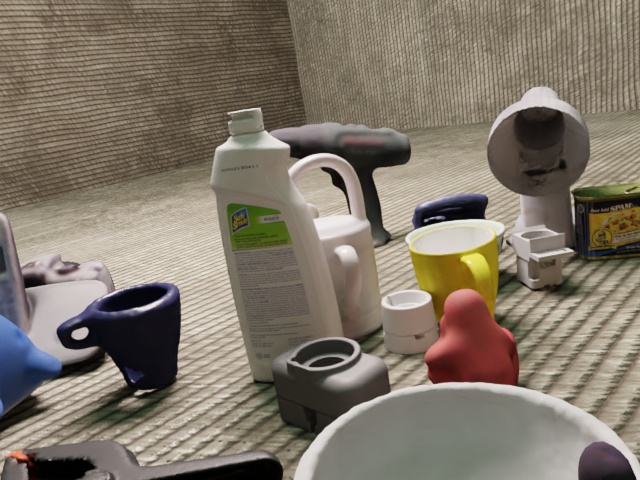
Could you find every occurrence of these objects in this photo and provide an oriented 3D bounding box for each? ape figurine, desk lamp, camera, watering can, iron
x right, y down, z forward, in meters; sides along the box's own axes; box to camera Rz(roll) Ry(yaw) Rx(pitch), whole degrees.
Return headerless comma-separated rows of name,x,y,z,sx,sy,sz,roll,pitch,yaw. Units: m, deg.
ape figurine,0.121,0.082,0.457,0.078,0.092,0.076,-9,15,2
desk lamp,0.298,-0.095,0.774,0.117,0.214,0.204,-3,16,23
camera,-0.356,0.064,0.805,0.143,0.101,0.136,-10,15,-3
watering can,0.004,0.003,0.627,0.101,0.194,0.172,-20,18,-35
iron,-0.395,0.115,0.554,0.257,0.141,0.119,-5,15,15

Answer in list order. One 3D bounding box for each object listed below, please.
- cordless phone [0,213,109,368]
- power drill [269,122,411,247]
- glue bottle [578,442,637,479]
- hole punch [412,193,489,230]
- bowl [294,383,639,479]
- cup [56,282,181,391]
cordless phone,-0.321,0.055,0.649,0.147,0.185,0.094,-10,15,-2
power drill,0.039,-0.089,0.925,0.230,0.208,0.075,-12,15,-9
glue bottle,0.077,0.128,0.149,0.037,0.173,0.078,-3,16,24
hole punch,0.186,-0.028,0.835,0.108,0.091,0.101,-9,15,3
bowl,0.072,0.144,0.288,0.167,0.075,0.167,-9,15,3
cup,-0.187,0.103,0.563,0.118,0.095,0.091,-18,17,-29
